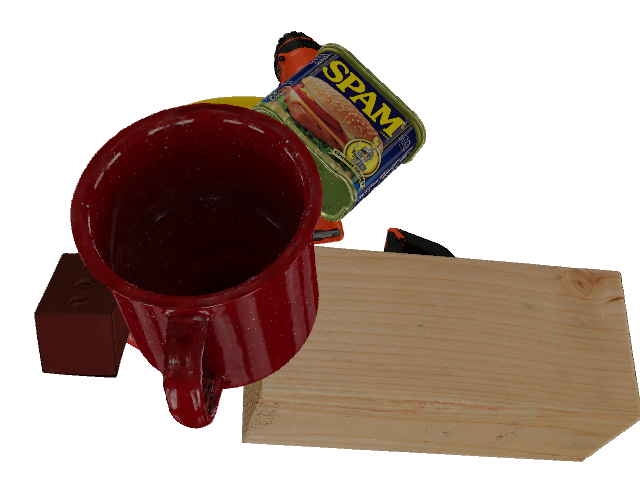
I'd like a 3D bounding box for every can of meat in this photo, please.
[{"bbox_3d":[0.008,-0.075,0.748,0.083,0.102,0.058,-43,-6,-32],"label":"can of meat"}]

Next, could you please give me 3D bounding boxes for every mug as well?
[{"bbox_3d":[-0.043,0.017,0.416,0.093,0.117,0.081,-1,-34,3],"label":"mug"}]

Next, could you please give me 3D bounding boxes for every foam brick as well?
[{"bbox_3d":[-0.161,0.051,0.740,0.053,0.051,0.078,2,31,0],"label":"foam brick"}]

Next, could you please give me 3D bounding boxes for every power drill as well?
[{"bbox_3d":[-0.015,-0.103,1.043,0.057,0.188,0.184,-5,23,-3],"label":"power drill"}]

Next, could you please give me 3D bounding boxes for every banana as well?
[{"bbox_3d":[-0.094,-0.140,1.233,0.198,0.037,0.069,8,41,17],"label":"banana"}]

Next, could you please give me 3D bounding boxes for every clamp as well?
[{"bbox_3d":[0.124,0.047,1.024,0.120,0.039,0.171,-5,44,-27],"label":"clamp"}]

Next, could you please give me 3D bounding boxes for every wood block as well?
[{"bbox_3d":[0.063,0.067,0.612,0.206,0.091,0.090,5,-29,-9],"label":"wood block"}]

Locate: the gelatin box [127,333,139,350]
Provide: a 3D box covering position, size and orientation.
[{"bbox_3d":[-0.141,0.065,0.957,0.089,0.030,0.073,-18,27,-39],"label":"gelatin box"}]
